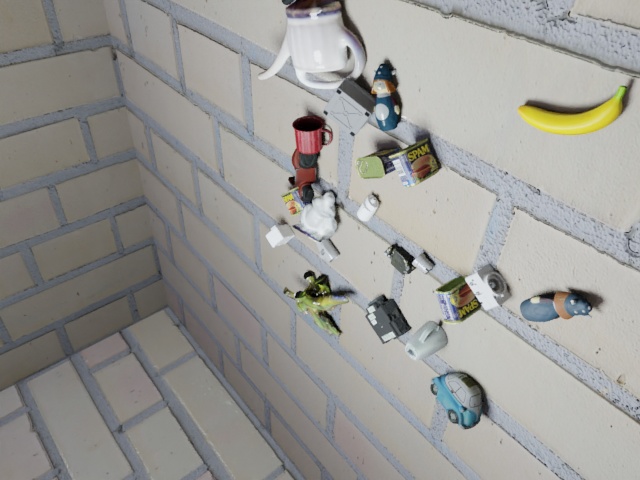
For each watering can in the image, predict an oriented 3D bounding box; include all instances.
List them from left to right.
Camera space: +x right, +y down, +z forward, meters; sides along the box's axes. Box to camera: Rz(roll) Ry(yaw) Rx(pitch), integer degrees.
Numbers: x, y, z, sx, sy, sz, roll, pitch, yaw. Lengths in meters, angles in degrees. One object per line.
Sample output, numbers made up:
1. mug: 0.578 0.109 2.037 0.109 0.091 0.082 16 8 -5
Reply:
1. watering can: -0.042 -0.500 1.324 0.349 0.106 0.220 12 126 31

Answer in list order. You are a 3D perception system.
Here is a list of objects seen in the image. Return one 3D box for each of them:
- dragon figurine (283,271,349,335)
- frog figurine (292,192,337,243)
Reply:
1. dragon figurine: 0.013 0.249 1.861 0.412 0.124 0.239 15 142 54
2. frog figurine: 0.005 -0.082 1.625 0.139 0.122 0.158 40 106 47
